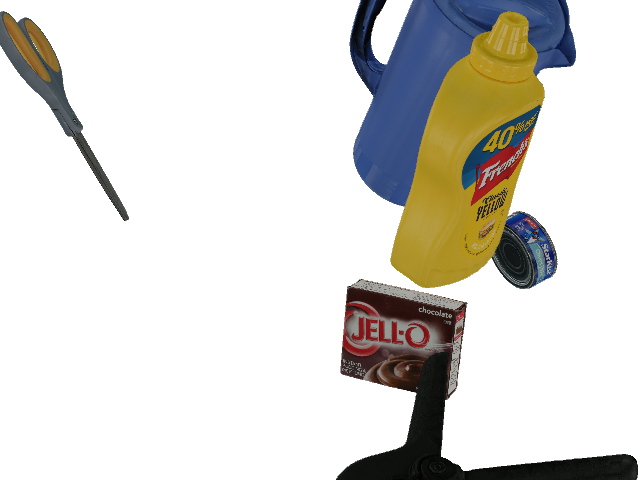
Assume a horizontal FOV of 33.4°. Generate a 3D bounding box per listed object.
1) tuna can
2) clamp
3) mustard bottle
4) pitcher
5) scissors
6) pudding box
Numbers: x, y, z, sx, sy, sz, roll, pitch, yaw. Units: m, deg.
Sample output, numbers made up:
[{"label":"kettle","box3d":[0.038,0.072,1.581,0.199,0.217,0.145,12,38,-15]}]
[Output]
[{"label":"tuna can","box3d":[0.230,0.012,1.223,0.033,0.086,0.086,-26,10,-20]},{"label":"clamp","box3d":[0.068,0.145,0.660,0.209,0.036,0.165,-23,37,-30]},{"label":"mustard bottle","box3d":[0.103,-0.062,0.703,0.096,0.192,0.058,-28,53,-37]},{"label":"pitcher","box3d":[0.107,-0.146,0.980,0.144,0.149,0.243,-7,-32,-25]},{"label":"scissors","box3d":[-0.221,-0.116,0.937,0.016,0.201,0.096,-27,26,10]},{"label":"pudding box","box3d":[0.078,0.092,1.010,0.114,0.090,0.039,10,18,21]}]
